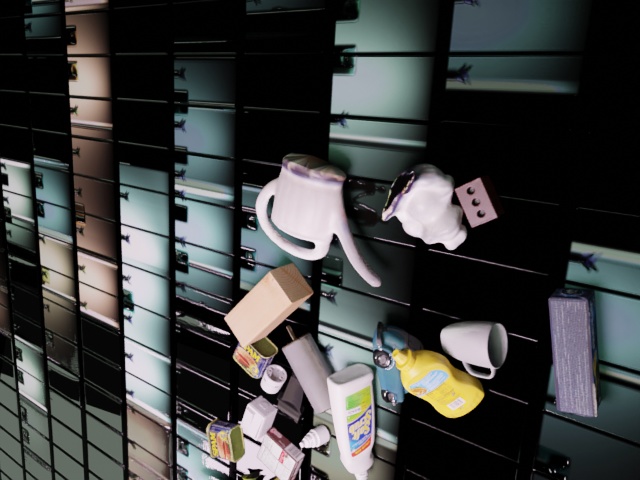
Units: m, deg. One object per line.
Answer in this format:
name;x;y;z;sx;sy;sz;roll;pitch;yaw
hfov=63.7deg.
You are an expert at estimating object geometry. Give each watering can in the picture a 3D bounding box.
watering can;0.003;-0.055;1.086;0.350;0.105;0.221;24;112;30

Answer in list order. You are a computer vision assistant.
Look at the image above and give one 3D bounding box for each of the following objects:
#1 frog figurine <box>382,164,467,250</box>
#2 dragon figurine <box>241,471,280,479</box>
frog figurine;0.209;-0.062;0.961;0.159;0.125;0.135;26;110;-11
dragon figurine;-0.170;0.741;1.350;0.408;0.124;0.241;-14;100;29
